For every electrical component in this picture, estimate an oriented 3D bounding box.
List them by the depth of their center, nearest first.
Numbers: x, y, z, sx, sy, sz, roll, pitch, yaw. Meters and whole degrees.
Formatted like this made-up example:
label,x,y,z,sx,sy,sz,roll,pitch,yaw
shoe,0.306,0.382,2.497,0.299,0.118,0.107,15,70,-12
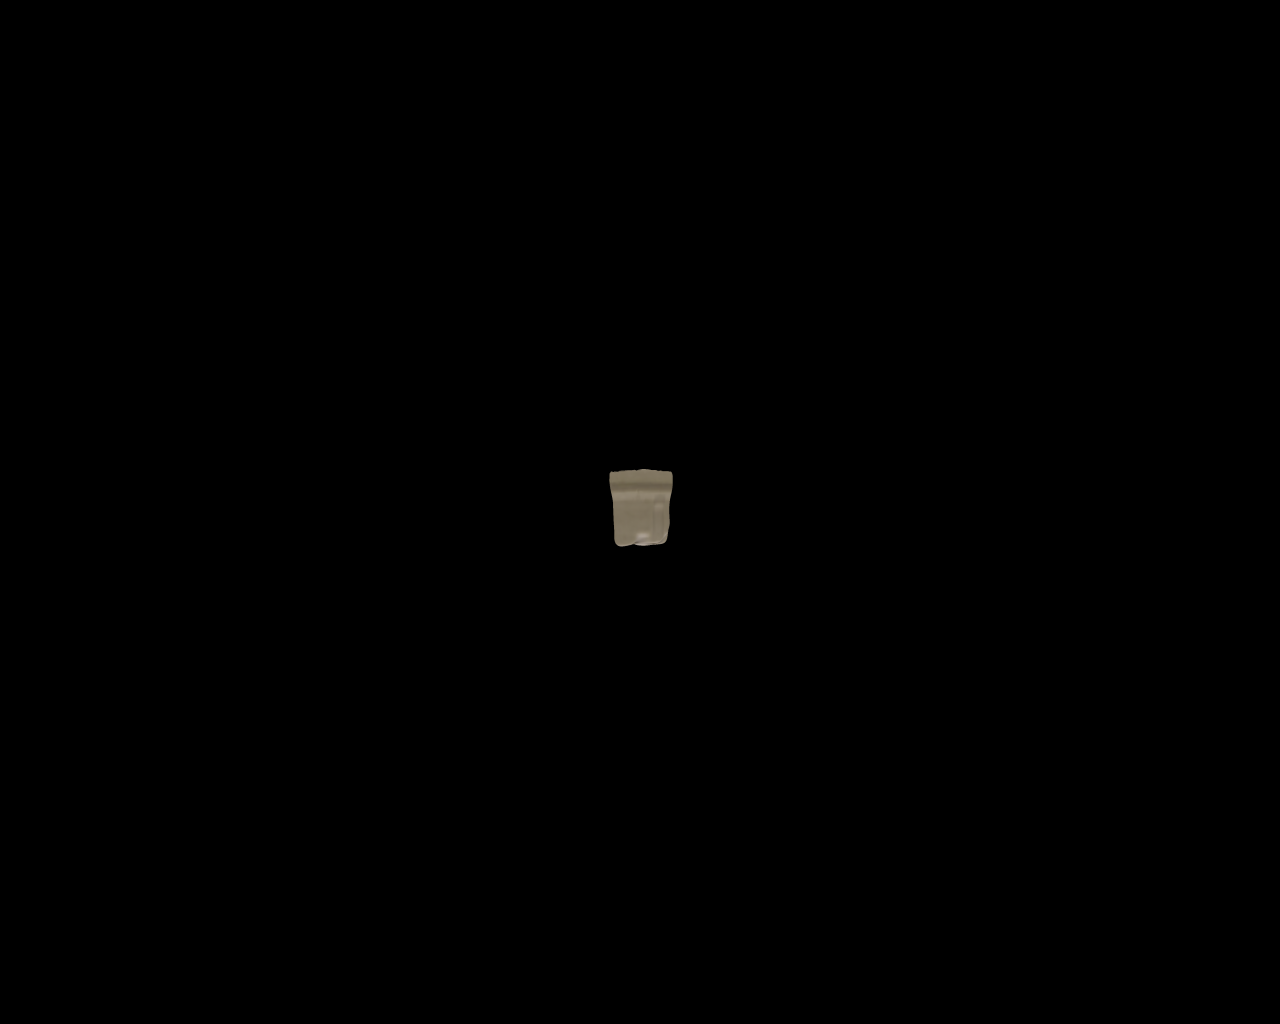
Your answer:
label,x,y,z,sx,sy,sz,roll,pitch,yaw
electrical component,0.001,-0.003,0.650,0.040,0.046,0.040,0,0,0
